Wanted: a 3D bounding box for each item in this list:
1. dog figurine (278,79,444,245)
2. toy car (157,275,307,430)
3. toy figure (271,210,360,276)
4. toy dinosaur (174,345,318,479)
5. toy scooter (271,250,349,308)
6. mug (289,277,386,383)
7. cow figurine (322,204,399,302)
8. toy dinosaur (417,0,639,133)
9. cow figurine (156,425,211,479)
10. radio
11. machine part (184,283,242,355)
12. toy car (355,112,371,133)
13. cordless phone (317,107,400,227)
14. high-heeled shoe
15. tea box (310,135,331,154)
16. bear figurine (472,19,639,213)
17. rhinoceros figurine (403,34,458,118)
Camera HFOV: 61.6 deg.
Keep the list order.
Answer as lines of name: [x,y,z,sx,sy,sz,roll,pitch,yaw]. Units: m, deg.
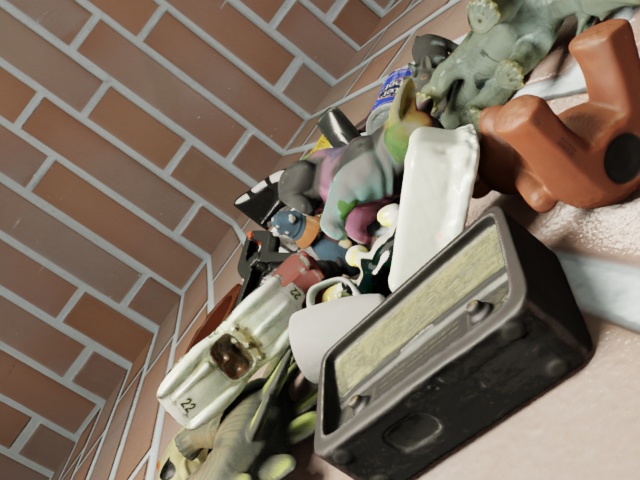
dog figurine: [0.061,-0.111,0.714,0.192,0.108,0.219,38,102,33]
toy car: [-0.093,0.123,0.612,0.202,0.073,0.056,-43,3,-20]
toy figure: [-0.003,-0.001,0.796,0.064,0.154,0.058,-50,17,22]
toy dinosaur: [-0.074,0.220,0.633,0.198,0.105,0.471,-44,11,9]
toy scooter: [-0.019,0.062,0.726,0.184,0.075,0.135,-14,-35,-50]
mug: [0.030,0.091,0.588,0.107,0.080,0.110,-21,53,18]
cow figurine: [0.071,0.042,0.645,0.167,0.068,0.098,-52,20,10]
toy dinosaur: [0.240,-0.248,0.695,0.192,0.131,0.405,-41,2,-19]
cow figurine: [-0.196,0.317,0.822,0.127,0.085,0.195,-58,11,11]
radio: [0.091,0.092,0.433,0.229,0.073,0.131,-47,15,27]
machine part: [-0.193,0.203,1.081,0.201,0.087,0.201,-43,18,33]
toy car: [0.124,-0.254,1.131,0.089,0.053,0.202,-27,12,32]
cordless phone: [0.035,-0.101,0.839,0.089,0.184,0.146,-33,-3,-44]
high-heeled shoe: [-0.078,-0.092,0.979,0.145,0.086,0.249,-51,19,-3]
tea box: [0.031,-0.135,0.960,0.098,0.068,0.170,-55,20,7]
bear figurine: [0.186,-0.094,0.467,0.120,0.131,0.196,-43,20,0]
rhinoceros figurine: [0.191,-0.272,0.886,0.073,0.112,0.190,-36,39,41]
